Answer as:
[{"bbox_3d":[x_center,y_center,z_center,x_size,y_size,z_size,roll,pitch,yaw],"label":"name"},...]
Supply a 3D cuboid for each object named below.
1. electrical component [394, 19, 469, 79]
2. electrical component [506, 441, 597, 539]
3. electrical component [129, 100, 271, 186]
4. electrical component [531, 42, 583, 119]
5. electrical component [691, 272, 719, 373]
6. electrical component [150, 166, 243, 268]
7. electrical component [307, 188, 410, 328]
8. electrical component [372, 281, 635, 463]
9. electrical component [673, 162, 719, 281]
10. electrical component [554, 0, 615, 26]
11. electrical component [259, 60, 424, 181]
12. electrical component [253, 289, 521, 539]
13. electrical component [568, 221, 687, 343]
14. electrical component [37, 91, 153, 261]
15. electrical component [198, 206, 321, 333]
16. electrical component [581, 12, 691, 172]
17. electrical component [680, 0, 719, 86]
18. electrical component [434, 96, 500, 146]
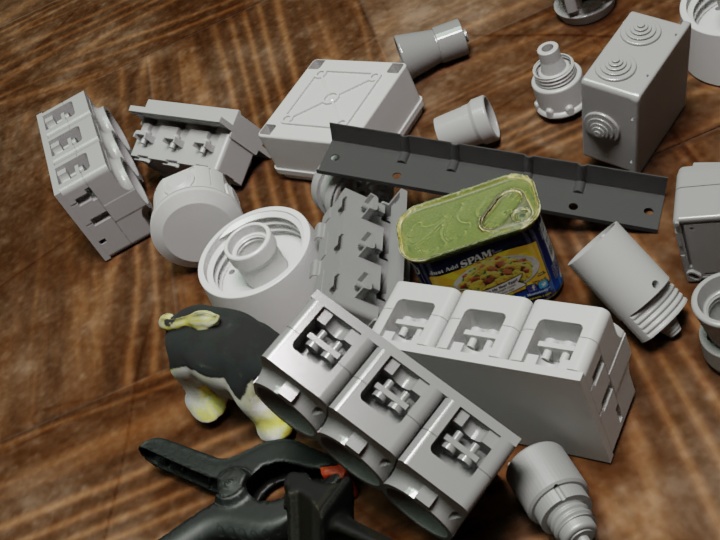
[{"bbox_3d":[0.069,-0.209,1.006,0.065,0.044,0.044,-19,43,3],"label":"electrical component"},{"bbox_3d":[0.118,0.138,0.640,0.040,0.040,0.078,-29,42,-1],"label":"electrical component"},{"bbox_3d":[-0.156,-0.119,1.019,0.121,0.079,0.063,12,78,36],"label":"electrical component"},{"bbox_3d":[0.163,-0.160,0.891,0.048,0.062,0.048,-15,44,15],"label":"electrical component"},{"bbox_3d":[0.233,0.034,0.669,0.045,0.055,0.045,-15,44,15],"label":"electrical component"},{"bbox_3d":[-0.141,-0.046,0.931,0.080,0.080,0.051,-24,37,6],"label":"electrical component"},{"bbox_3d":[0.000,0.000,0.812,0.078,0.063,0.121,-49,26,42],"label":"electrical component"},{"bbox_3d":[0.091,0.060,0.694,0.150,0.089,0.061,7,53,33],"label":"electrical component"},{"bbox_3d":[0.263,-0.037,0.718,0.096,0.061,0.061,-4,48,25],"label":"electrical component"},{"bbox_3d":[0.200,-0.260,0.974,0.058,0.057,0.078,-22,42,7],"label":"electrical component"},{"bbox_3d":[-0.016,-0.134,0.966,0.109,0.056,0.108,10,55,35],"label":"electrical component"},{"bbox_3d":[0.013,0.093,0.658,0.150,0.089,0.061,36,70,12],"label":"electrical component"},{"bbox_3d":[0.182,0.012,0.713,0.043,0.043,0.081,-42,87,-14],"label":"electrical component"},{"bbox_3d":[-0.250,-0.095,1.027,0.062,0.089,0.150,-29,42,0],"label":"electrical component"},{"bbox_3d":[-0.079,-0.004,0.869,0.108,0.060,0.108,-15,44,15],"label":"electrical component"},{"bbox_3d":[0.208,-0.135,0.817,0.048,0.099,0.099,24,63,27],"label":"electrical component"},{"bbox_3d":[0.308,-0.204,0.858,0.108,0.060,0.108,-15,44,15],"label":"electrical component"},{"bbox_3d":[0.090,-0.121,0.910,0.046,0.040,0.040,-19,43,19],"label":"electrical component"}]
